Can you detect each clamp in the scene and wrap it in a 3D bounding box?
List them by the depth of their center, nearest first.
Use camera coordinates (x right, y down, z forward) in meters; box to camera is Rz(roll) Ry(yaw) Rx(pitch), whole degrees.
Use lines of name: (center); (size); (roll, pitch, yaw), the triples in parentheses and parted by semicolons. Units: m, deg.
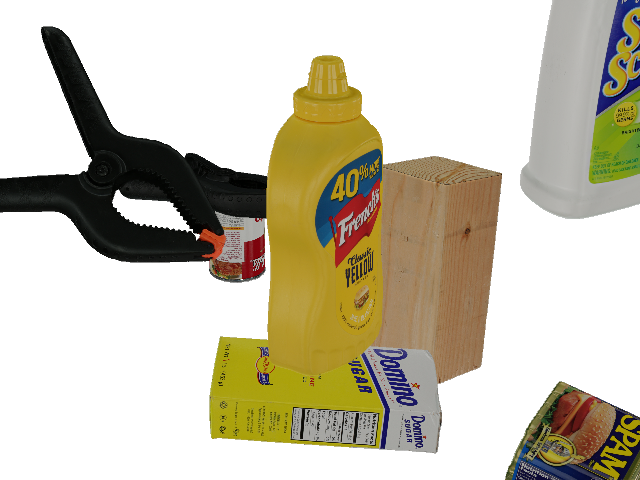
clamp: (-0.158, -0.056, 0.775); (0.210, 0.164, 0.036); (24, -19, -2)
clamp: (-0.107, -0.049, 1.031); (0.172, 0.039, 0.120); (15, 29, 36)

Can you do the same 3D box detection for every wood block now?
wood block: (0.112, 0.029, 1.071); (0.090, 0.206, 0.090); (-12, 23, -42)

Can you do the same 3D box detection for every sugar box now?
sugar box: (0.004, 0.119, 0.841); (0.176, 0.048, 0.093); (1, 26, -1)

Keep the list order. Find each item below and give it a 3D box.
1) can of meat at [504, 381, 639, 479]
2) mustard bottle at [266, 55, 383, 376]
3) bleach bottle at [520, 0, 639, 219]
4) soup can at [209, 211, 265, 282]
can of meat: (0.196, 0.160, 0.793); (0.084, 0.057, 0.101); (24, 40, 24)
mustard bottle: (0.004, -0.019, 0.662); (0.058, 0.192, 0.096); (15, 28, 31)
bleach bottle: (0.181, -0.143, 0.655); (0.102, 0.251, 0.068); (-14, 32, -19)
soup can: (-0.099, -0.011, 1.265); (0.068, 0.102, 0.068); (1, 25, -1)
